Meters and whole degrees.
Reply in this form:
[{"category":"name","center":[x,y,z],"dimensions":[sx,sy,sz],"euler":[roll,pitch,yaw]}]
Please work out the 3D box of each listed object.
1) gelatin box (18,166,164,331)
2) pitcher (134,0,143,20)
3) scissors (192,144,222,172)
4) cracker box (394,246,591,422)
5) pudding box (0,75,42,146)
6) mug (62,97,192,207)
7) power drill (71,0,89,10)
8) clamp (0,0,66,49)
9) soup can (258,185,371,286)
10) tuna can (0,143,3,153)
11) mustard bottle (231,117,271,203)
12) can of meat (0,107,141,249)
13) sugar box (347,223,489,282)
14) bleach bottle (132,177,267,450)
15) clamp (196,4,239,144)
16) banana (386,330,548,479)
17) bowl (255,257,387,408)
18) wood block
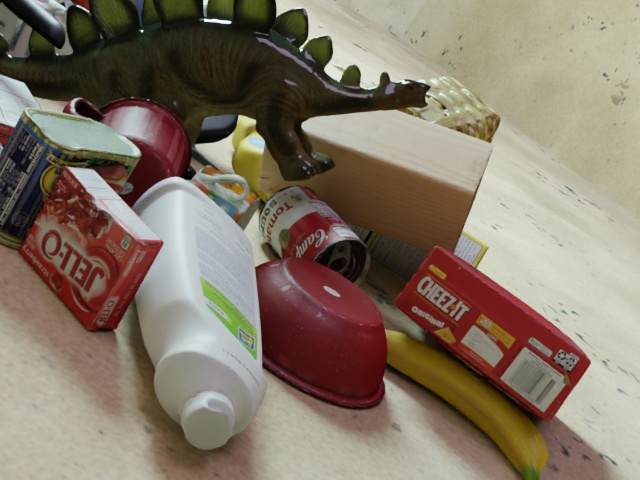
[{"category":"gelatin box","center":[-0.153,0.005,0.708],"dimensions":[0.089,0.073,0.030],"euler":[43,20,28]},{"category":"pitcher","center":[-0.277,-0.322,1.335],"dimensions":[0.242,0.145,0.149],"euler":[25,-15,-16]},{"category":"scissors","center":[-0.155,-0.100,1.089],"dimensions":[0.096,0.016,0.201],"euler":[-1,-39,43]},{"category":"cracker box","center":[0.165,0.086,0.984],"dimensions":[0.164,0.072,0.213],"euler":[37,3,14]},{"category":"pudding box","center":[-0.270,-0.103,0.870],"dimensions":[0.089,0.039,0.114],"euler":[18,23,-43]},{"category":"mug","center":[-0.162,-0.068,0.866],"dimensions":[0.117,0.093,0.081],"euler":[48,16,-20]},{"category":"power drill","center":[-0.311,-0.292,1.085],"dimensions":[0.187,0.057,0.185],"euler":[5,36,-47]},{"category":"clamp","center":[-0.285,-0.221,0.937],"dimensions":[0.120,0.171,0.039],"euler":[-8,-18,-2]},{"category":"soup can","center":[-0.007,0.001,1.000],"dimensions":[0.068,0.068,0.102],"euler":[18,21,-41]},{"category":"tuna can","center":[-0.272,-0.065,0.762],"dimensions":[0.086,0.034,0.086],"euler":[30,17,-10]},{"category":"mustard bottle","center":[-0.050,-0.082,1.176],"dimensions":[0.096,0.058,0.191],"euler":[23,18,-12]},{"category":"can of meat","center":[-0.187,-0.043,0.765],"dimensions":[0.057,0.084,0.101],"euler":[41,18,24]},{"category":"sugar box","center":[0.085,-0.008,1.151],"dimensions":[0.176,0.093,0.048],"euler":[36,59,4]},{"category":"bleach bottle","center":[-0.084,0.049,0.715],"dimensions":[0.102,0.068,0.251],"euler":[42,14,-23]},{"category":"clamp","center":[-0.125,-0.172,1.177],"dimensions":[0.164,0.036,0.209],"euler":[45,44,1]},{"category":"banana","center":[0.124,0.135,0.909],"dimensions":[0.198,0.037,0.069],"euler":[40,16,23]},{"category":"bowl","center":[-0.003,0.062,0.855],"dimensions":[0.162,0.055,0.162],"euler":[29,17,-10]},{"category":"wood block","center":[0.054,-0.072,1.054],"dimensions":[0.206,0.091,0.090],"euler":[20,44,9]}]
